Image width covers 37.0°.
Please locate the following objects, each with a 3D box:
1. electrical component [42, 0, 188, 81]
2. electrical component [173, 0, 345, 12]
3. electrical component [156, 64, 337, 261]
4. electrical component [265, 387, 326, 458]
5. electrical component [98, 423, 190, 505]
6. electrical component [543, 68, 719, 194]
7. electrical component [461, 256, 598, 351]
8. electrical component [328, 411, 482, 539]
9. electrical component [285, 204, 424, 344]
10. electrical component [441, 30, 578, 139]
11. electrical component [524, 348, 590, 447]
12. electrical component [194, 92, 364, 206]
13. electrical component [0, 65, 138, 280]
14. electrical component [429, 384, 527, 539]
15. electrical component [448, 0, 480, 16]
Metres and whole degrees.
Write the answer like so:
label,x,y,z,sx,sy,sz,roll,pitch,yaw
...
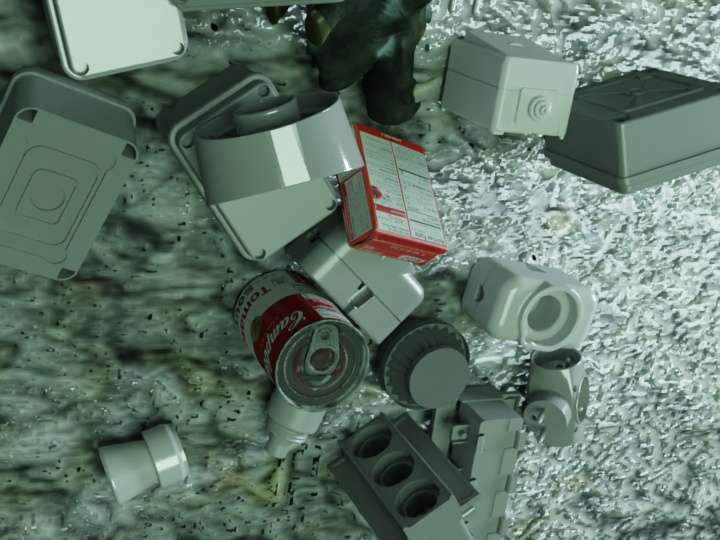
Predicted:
label,x,y,z,sx,sy,sz,roll,pitch,yaw
electrical component,-0.154,-0.178,0.646,0.078,0.057,0.113,-16,116,-18
electrical component,-0.057,-0.208,0.616,0.109,0.056,0.108,1,111,19
electrical component,-0.075,-0.072,0.725,0.078,0.057,0.113,-35,121,-8
electrical component,-0.052,0.113,0.819,0.043,0.043,0.062,19,103,-29
electrical component,-0.157,0.140,0.782,0.055,0.045,0.045,-19,117,-17
electrical component,0.210,-0.108,0.810,0.109,0.109,0.056,-18,114,-17
electrical component,0.138,0.028,0.862,0.095,0.059,0.053,9,106,-27
electrical component,0.037,0.173,0.838,0.079,0.121,0.063,-33,123,-9
electrical component,0.000,0.000,0.790,0.059,0.054,0.095,-45,121,-2
electrical component,0.109,-0.131,0.761,0.062,0.096,0.061,1,110,-25
electrical component,0.161,0.115,0.902,0.079,0.044,0.077,-46,135,-53
electrical component,-0.050,-0.069,0.648,0.099,0.099,0.064,-21,111,-16
electrical component,-0.193,-0.059,0.660,0.078,0.057,0.113,19,120,-30
electrical component,0.095,0.164,0.895,0.079,0.063,0.121,-1,111,-24
electrical component,0.078,-0.216,0.743,0.077,0.044,0.079,0,110,-24
